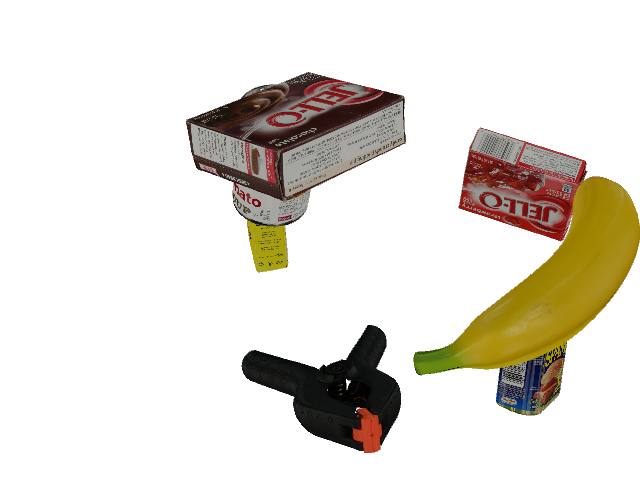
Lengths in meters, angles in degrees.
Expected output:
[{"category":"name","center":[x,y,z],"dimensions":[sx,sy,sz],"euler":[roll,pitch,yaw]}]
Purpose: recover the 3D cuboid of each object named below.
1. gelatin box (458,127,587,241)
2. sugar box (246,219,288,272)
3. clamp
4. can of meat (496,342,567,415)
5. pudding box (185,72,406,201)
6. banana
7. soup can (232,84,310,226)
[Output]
[{"category":"gelatin box","center":[0.157,-0.042,0.836],"dimensions":[0.089,0.030,0.073],"euler":[20,-33,14]},{"category":"sugar box","center":[-0.071,-0.060,1.309],"dimensions":[0.048,0.176,0.093],"euler":[-9,25,-6]},{"category":"clamp","center":[0.003,0.111,0.808],"dimensions":[0.120,0.039,0.171],"euler":[-14,16,-2]},{"category":"can of meat","center":[0.236,0.138,1.186],"dimensions":[0.058,0.084,0.101],"euler":[13,16,29]},{"category":"pudding box","center":[-0.014,-0.070,0.684],"dimensions":[0.113,0.039,0.090],"euler":[-30,35,-35]},{"category":"banana","center":[0.127,0.012,0.559],"dimensions":[0.070,0.037,0.197],"euler":[13,36,38]},{"category":"soup can","center":[-0.038,-0.070,0.895],"dimensions":[0.068,0.102,0.068],"euler":[5,44,-5]}]
